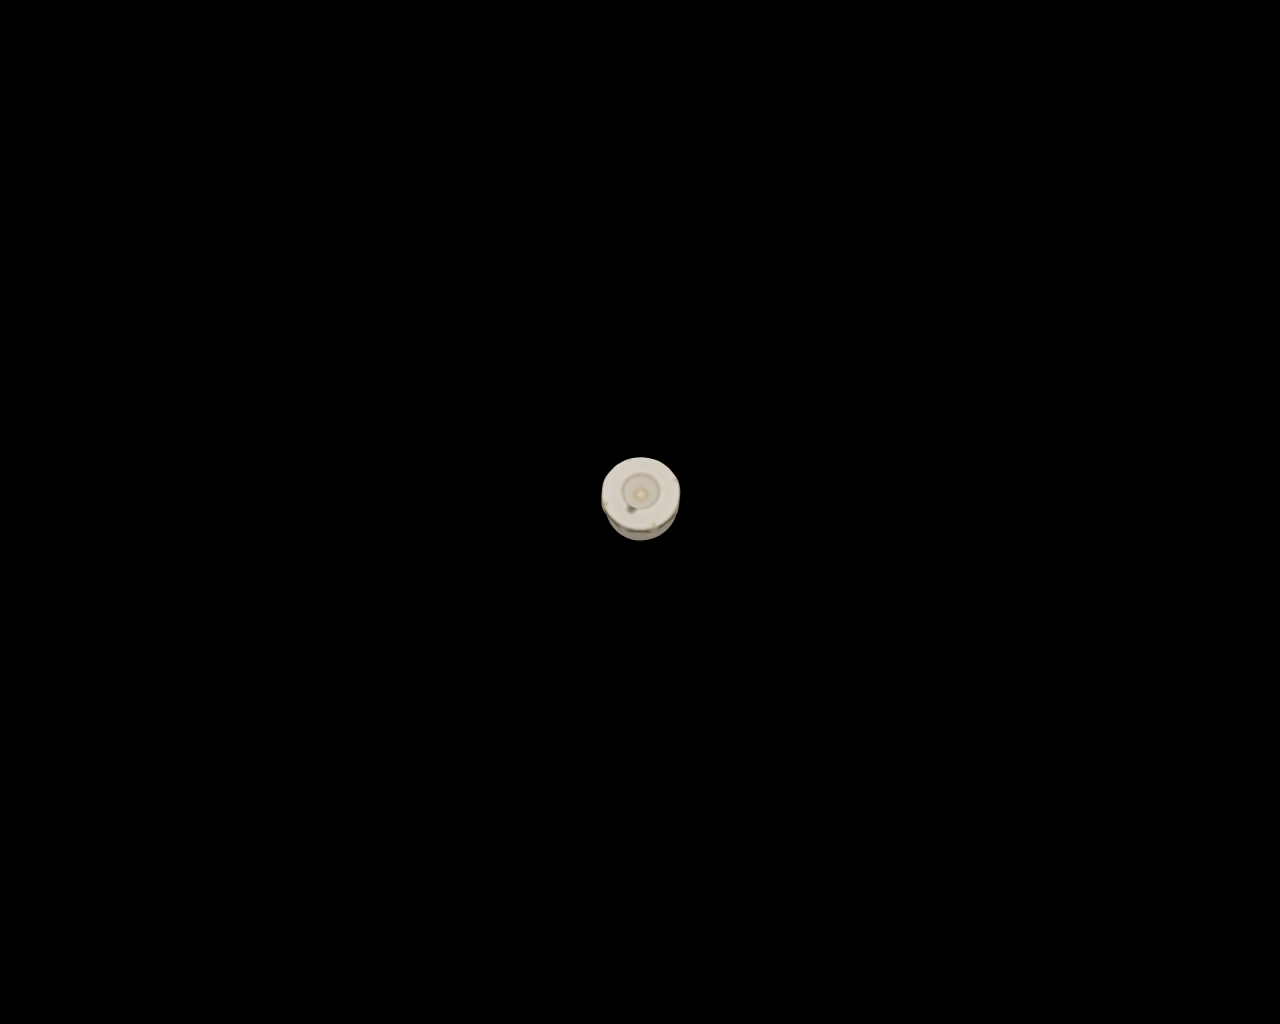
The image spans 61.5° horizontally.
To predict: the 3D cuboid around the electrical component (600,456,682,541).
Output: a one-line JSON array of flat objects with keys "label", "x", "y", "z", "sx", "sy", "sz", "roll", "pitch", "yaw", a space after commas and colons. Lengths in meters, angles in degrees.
[{"label": "electrical component", "x": 0.001, "y": -0.003, "z": 0.650, "sx": 0.048, "sy": 0.048, "sz": 0.062, "roll": 0, "pitch": -20, "yaw": 0}]
